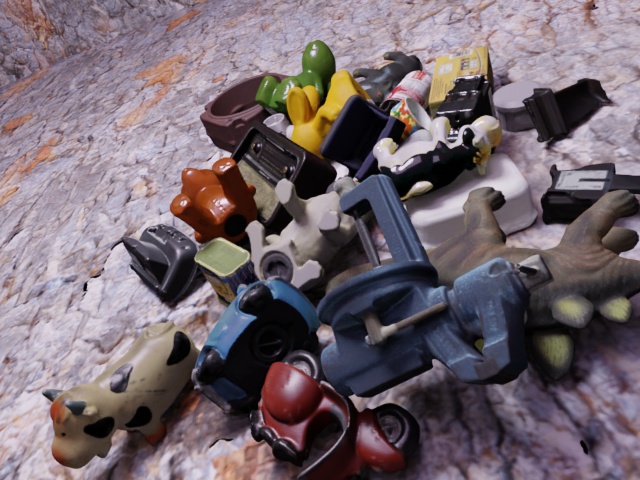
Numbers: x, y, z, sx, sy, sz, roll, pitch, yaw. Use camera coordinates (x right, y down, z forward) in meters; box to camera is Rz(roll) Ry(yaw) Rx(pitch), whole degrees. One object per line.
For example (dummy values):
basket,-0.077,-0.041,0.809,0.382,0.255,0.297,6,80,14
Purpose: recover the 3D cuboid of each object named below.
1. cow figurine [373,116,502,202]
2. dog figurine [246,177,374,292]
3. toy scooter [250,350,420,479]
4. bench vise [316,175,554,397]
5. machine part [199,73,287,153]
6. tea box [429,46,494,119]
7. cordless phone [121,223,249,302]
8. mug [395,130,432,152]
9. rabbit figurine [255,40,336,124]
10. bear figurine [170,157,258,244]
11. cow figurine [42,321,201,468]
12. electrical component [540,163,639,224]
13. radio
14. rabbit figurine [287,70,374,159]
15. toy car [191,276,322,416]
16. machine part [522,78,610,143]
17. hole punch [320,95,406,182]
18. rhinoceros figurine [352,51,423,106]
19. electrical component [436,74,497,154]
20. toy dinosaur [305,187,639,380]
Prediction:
cow figurine,0.159,-0.105,0.693,0.167,0.068,0.098,-19,39,13
dog figurine,0.002,-0.002,0.752,0.121,0.190,0.172,46,112,18
toy scooter,-0.006,0.193,0.527,0.184,0.075,0.135,21,58,39
bench vise,0.079,0.028,0.494,0.223,0.128,0.241,-39,57,31
machine part,-0.147,-0.282,1.176,0.201,0.087,0.202,-40,40,-19
tea box,0.249,-0.262,0.935,0.098,0.068,0.170,-6,42,25
cordless phone,-0.213,0.007,0.884,0.184,0.088,0.147,-32,37,-27
mug,0.144,-0.115,0.822,0.109,0.081,0.107,-43,11,39
rabbit figurine,-0.014,-0.303,1.057,0.121,0.159,0.170,18,77,58
bear figurine,-0.177,-0.076,0.838,0.120,0.131,0.196,-41,43,-5
cow figurine,-0.227,0.176,0.628,0.086,0.127,0.195,7,45,40
electrical component,0.337,-0.056,0.651,0.119,0.047,0.075,3,46,32
radio,-0.075,-0.106,0.886,0.131,0.073,0.230,-59,39,8
rabbit figurine,0.008,-0.202,0.942,0.173,0.162,0.122,-40,2,26
toy car,-0.083,0.122,0.645,0.161,0.109,0.103,-51,20,-14
machine part,0.365,-0.201,0.799,0.139,0.084,0.039,-25,-1,-18
hole punch,0.081,-0.146,0.826,0.092,0.115,0.142,37,106,33
rhinoceros figurine,0.121,-0.297,1.058,0.190,0.073,0.112,-39,49,-21
electrical component,0.219,-0.164,0.796,0.058,0.114,0.134,0,42,34
toy dinosaur,0.171,0.042,0.584,0.472,0.105,0.198,-3,45,44
